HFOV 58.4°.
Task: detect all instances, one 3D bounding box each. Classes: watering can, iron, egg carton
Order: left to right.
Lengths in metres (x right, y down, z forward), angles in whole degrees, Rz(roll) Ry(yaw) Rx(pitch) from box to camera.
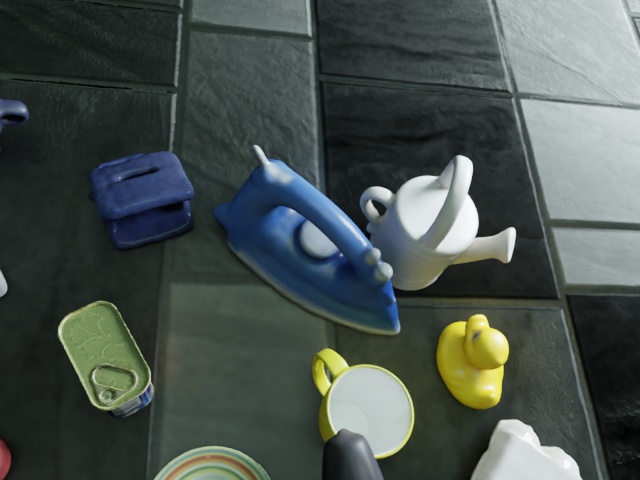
[{"bbox_3d":[0.006,0.002,0.640,0.258,0.141,0.119,38,63,7],"label":"iron"},{"bbox_3d":[0.134,-0.021,0.649,0.173,0.194,0.101,4,64,-10],"label":"watering can"},{"bbox_3d":[0.203,0.271,0.596,0.107,0.069,0.150,35,63,5],"label":"egg carton"}]

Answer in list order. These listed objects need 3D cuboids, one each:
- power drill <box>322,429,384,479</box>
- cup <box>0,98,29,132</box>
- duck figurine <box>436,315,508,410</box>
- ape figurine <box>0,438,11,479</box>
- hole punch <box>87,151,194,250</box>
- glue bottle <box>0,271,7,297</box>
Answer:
[{"bbox_3d":[0.025,0.285,0.472,0.076,0.208,0.229,-9,67,-16],"label":"power drill"},{"bbox_3d":[-0.382,-0.124,0.641,0.118,0.095,0.091,-6,66,-15],"label":"cup"},{"bbox_3d":[0.182,0.134,0.647,0.078,0.086,0.104,-5,66,-14],"label":"duck figurine"},{"bbox_3d":[-0.321,0.199,0.503,0.076,0.092,0.078,0,65,-12],"label":"ape figurine"},{"bbox_3d":[-0.205,-0.056,0.650,0.109,0.091,0.101,-18,70,-19],"label":"hole punch"},{"bbox_3d":[-0.354,0.025,0.532,0.078,0.173,0.037,-35,76,-24],"label":"glue bottle"}]
